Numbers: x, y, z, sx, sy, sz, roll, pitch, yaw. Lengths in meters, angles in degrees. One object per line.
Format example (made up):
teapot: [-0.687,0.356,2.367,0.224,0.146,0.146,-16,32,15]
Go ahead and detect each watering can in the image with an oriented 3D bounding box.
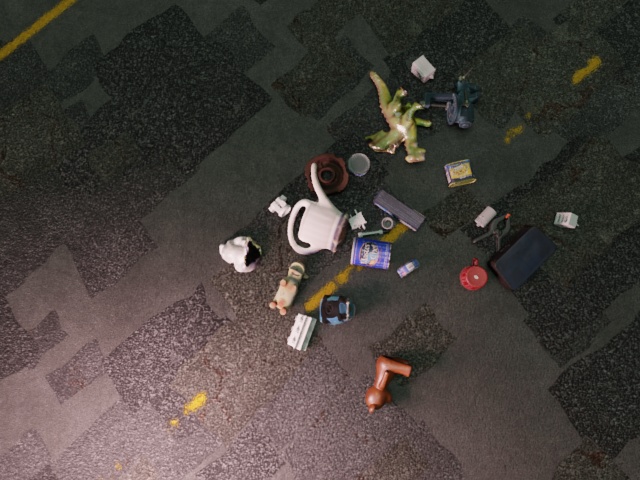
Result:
watering can: [0.006,-0.097,1.936,0.225,0.105,0.344,20,102,8]

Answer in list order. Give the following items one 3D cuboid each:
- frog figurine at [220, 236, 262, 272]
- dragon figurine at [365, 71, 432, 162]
frog figurine: [-0.306,0.056,1.968,0.158,0.123,0.138,-9,88,39]
dragon figurine: [0.274,-0.456,2.007,0.414,0.121,0.242,44,94,19]
